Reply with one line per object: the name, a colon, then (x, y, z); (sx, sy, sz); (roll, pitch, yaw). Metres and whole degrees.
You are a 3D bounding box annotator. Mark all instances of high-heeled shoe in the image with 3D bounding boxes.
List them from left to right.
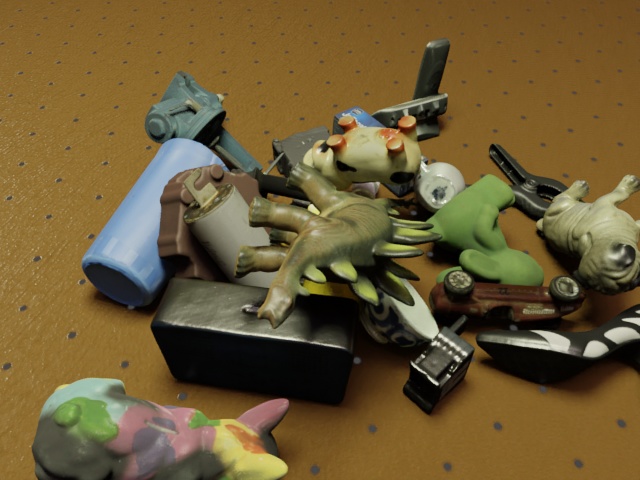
high-heeled shoe: (0.330, 0.113, 0.692); (0.249, 0.086, 0.145); (17, 50, 4)

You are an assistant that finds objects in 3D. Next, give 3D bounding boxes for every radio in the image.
radio: (-0.072, 0.122, 0.643); (0.230, 0.131, 0.073); (7, 47, 7)

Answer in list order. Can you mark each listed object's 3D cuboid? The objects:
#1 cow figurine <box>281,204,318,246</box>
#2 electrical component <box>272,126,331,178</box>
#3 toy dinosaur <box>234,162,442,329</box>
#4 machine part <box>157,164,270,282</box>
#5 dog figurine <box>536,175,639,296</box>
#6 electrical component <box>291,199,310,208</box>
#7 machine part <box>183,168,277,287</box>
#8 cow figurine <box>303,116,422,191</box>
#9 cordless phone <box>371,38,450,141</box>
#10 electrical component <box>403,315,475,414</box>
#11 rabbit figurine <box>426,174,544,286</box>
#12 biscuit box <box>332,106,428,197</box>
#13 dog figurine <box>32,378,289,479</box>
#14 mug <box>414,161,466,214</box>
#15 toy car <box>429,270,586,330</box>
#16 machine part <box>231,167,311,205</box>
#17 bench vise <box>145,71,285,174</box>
cow figurine: (-0.003, -0.001, 0.808); (0.167, 0.068, 0.098); (3, 52, -1)
electrical component: (-0.005, -0.143, 0.949); (0.134, 0.058, 0.115); (-19, 52, -17)
toy dinosaur: (0.038, -0.007, 0.649); (0.199, 0.105, 0.471); (23, 25, 7)
machine part: (-0.139, -0.017, 0.745); (0.056, 0.179, 0.179); (-5, 35, 44)
dog figurine: (0.366, 0.006, 0.753); (0.190, 0.172, 0.121); (-41, 98, -38)
electrical component: (-0.014, -0.056, 0.889); (0.094, 0.021, 0.063); (-34, 55, -28)
machine part: (-0.097, 0.016, 0.691); (0.079, 0.243, 0.079); (-24, 30, 15)
cow figurine: (0.061, -0.120, 0.822); (0.195, 0.127, 0.085); (6, 51, 31)
cordless phone: (0.172, -0.274, 0.989); (0.147, 0.184, 0.089); (-18, 54, -17)
electrical component: (0.158, 0.148, 0.664); (0.119, 0.074, 0.048); (-32, 54, -31)
rabbit figurine: (0.241, 0.012, 0.767); (0.159, 0.121, 0.170); (-26, 66, -32)
biscuit box: (0.102, -0.163, 0.965); (0.059, 0.062, 0.203); (-26, 52, -25)
dog figurine: (-0.142, 0.203, 0.543); (0.219, 0.191, 0.108); (-13, 40, 8)
mug: (0.181, -0.090, 0.841); (0.081, 0.107, 0.109); (-35, 91, 14)
toy car: (0.247, 0.085, 0.713); (0.202, 0.089, 0.053); (5, 48, 1)
machine part: (-0.067, -0.084, 0.852); (0.139, 0.084, 0.039); (13, 73, 17)
bench vise: (-0.185, -0.178, 0.929); (0.240, 0.129, 0.224); (40, 17, -4)
